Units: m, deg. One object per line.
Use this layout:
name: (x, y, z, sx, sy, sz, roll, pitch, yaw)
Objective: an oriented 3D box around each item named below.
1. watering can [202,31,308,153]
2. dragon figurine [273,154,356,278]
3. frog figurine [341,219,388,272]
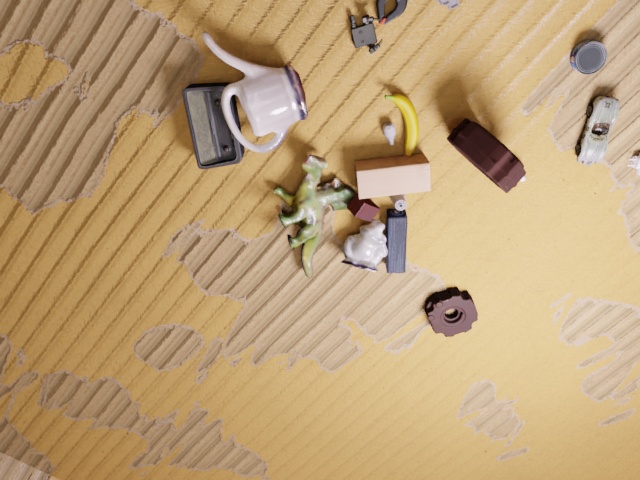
watering can: (-0.158, -0.397, 1.346, 0.225, 0.106, 0.341, -22, 121, -7)
dragon figurine: (0.005, -0.078, 1.546, 0.243, 0.125, 0.402, -21, 125, 0)
frog figurine: (0.143, 0.010, 1.588, 0.138, 0.122, 0.160, 16, 87, 25)
